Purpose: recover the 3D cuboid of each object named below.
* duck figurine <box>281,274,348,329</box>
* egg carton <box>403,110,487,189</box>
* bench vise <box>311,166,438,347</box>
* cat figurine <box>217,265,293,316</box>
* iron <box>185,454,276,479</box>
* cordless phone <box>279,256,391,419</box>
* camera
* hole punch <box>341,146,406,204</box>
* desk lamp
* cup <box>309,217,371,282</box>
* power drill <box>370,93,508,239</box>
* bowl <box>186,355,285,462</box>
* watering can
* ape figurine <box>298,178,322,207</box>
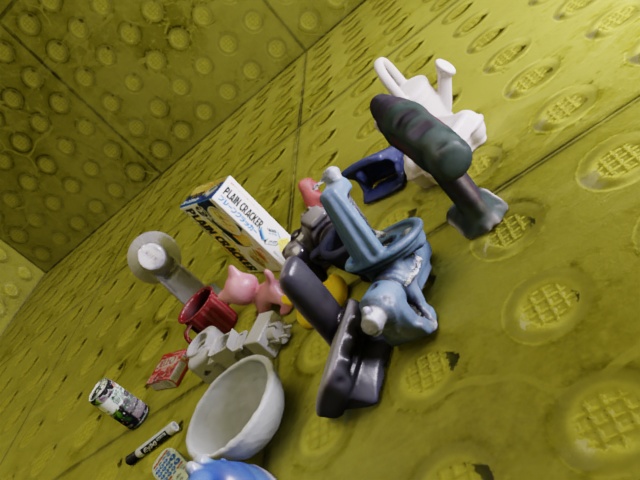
[{"bbox_3d":[-0.014,0.083,0.924,0.104,0.086,0.077,-38,25,13],"label":"duck figurine"},{"bbox_3d":[0.212,-0.156,0.976,0.150,0.069,0.107,-52,25,-18],"label":"egg carton"},{"bbox_3d":[0.075,0.014,0.730,0.121,0.220,0.207,-36,25,17],"label":"bench vise"},{"bbox_3d":[-0.120,0.089,1.042,0.127,0.118,0.067,-25,30,37],"label":"cat figurine"},{"bbox_3d":[-0.107,0.313,0.625,0.118,0.142,0.258,-41,24,6],"label":"iron"},{"bbox_3d":[-0.002,0.120,0.720,0.094,0.185,0.147,-26,29,34],"label":"cordless phone"},{"bbox_3d":[0.009,0.004,0.998,0.143,0.101,0.136,-46,24,-4],"label":"camera"},{"bbox_3d":[0.105,-0.138,1.090,0.108,0.091,0.101,-24,31,38],"label":"hole punch"},{"bbox_3d":[-0.322,0.076,1.263,0.118,0.214,0.202,-49,24,-11],"label":"desk lamp"},{"bbox_3d":[0.050,0.027,0.902,0.117,0.095,0.091,-30,27,28],"label":"cup"},{"bbox_3d":[0.163,-0.107,0.800,0.075,0.209,0.229,-42,24,5],"label":"power drill"},{"bbox_3d":[-0.106,0.251,0.809,0.167,0.075,0.167,-35,25,20],"label":"bowl"},{"bbox_3d":[0.171,-0.265,1.063,0.173,0.194,0.100,-40,24,9],"label":"watering can"},{"bbox_3d":[-0.008,-0.093,1.194,0.076,0.092,0.077,-53,25,-19],"label":"ape figurine"}]
